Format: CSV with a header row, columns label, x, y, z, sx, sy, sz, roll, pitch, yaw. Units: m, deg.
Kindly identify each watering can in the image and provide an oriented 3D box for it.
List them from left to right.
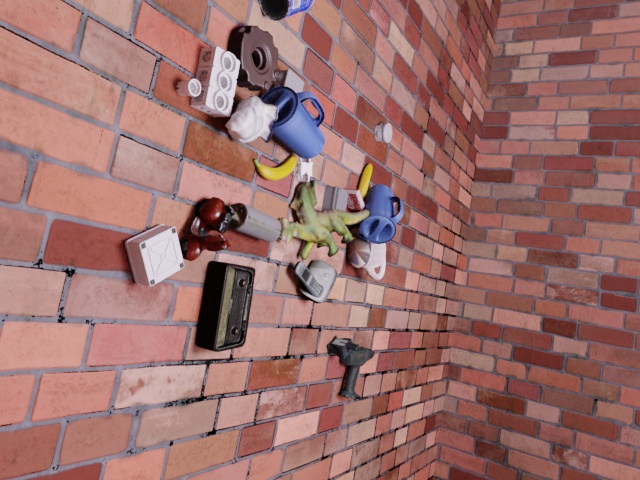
label,x,y,z,sx,sy,sz,roll,pitch,yaw
watering can,0.191,-0.011,2.052,0.103,0.350,0.224,-12,-10,33

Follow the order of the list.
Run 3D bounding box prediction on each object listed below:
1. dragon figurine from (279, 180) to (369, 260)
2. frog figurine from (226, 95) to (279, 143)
label,x,y,z,sx,sy,sz,roll,pitch,yaw
dragon figurine,0.005,-0.086,1.703,0.122,0.239,0.417,-2,29,44
frog figurine,-0.198,-0.311,1.346,0.161,0.124,0.135,-21,-18,-48
